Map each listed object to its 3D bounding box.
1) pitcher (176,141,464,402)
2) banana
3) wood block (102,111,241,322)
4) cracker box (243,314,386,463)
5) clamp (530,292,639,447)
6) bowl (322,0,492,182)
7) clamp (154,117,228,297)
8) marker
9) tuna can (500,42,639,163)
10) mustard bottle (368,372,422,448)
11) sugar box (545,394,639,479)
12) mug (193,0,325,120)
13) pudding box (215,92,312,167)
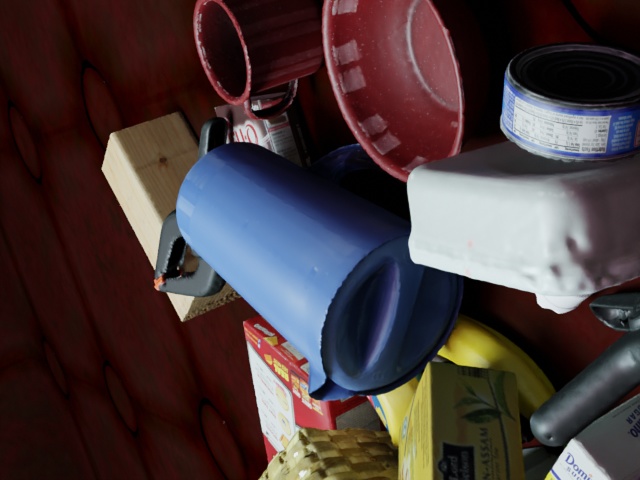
[{"bbox_3d":[-0.006,0.001,0.844,0.243,0.149,0.145,35,136,45],"label":"pitcher"},{"bbox_3d":[0.119,0.093,0.823,0.198,0.037,0.069,36,141,48],"label":"banana"},{"bbox_3d":[-0.154,-0.027,1.191,0.206,0.090,0.090,60,153,15],"label":"wood block"},{"bbox_3d":[0.002,0.191,1.092,0.164,0.072,0.214,34,140,51],"label":"cracker box"},{"bbox_3d":[0.192,0.044,0.600,0.039,0.120,0.172,39,133,-10],"label":"clamp"},{"bbox_3d":[0.066,-0.122,0.726,0.162,0.055,0.162,44,146,40],"label":"bowl"},{"bbox_3d":[-0.102,0.004,1.041,0.164,0.036,0.210,56,135,16],"label":"clamp"},{"bbox_3d":[0.127,0.126,0.855,0.121,0.020,0.020,35,140,48],"label":"marker"},{"bbox_3d":[0.142,-0.077,0.581,0.086,0.086,0.034,39,141,45],"label":"tuna can"},{"bbox_3d":[0.060,0.119,0.921,0.192,0.058,0.096,56,178,19],"label":"mustard bottle"},{"bbox_3d":[0.181,0.165,0.696,0.048,0.093,0.176,50,149,30],"label":"sugar box"},{"bbox_3d":[-0.045,-0.156,0.884,0.093,0.081,0.117,31,136,52],"label":"mug"},{"bbox_3d":[-0.052,-0.090,1.001,0.114,0.039,0.090,4,115,62],"label":"pudding box"}]
